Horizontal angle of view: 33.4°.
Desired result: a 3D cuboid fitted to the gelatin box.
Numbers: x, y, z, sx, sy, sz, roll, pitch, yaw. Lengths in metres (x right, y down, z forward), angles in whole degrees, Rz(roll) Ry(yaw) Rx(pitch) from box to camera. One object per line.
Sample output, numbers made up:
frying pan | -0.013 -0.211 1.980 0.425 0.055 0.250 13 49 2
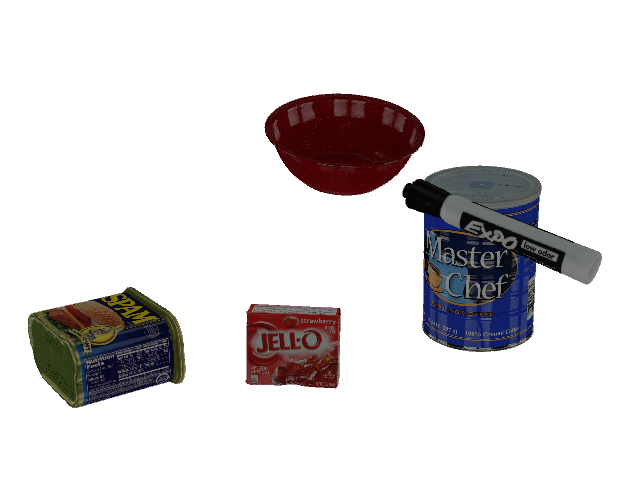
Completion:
gelatin box | -0.026 0.100 1.014 0.089 0.073 0.030 2 13 5

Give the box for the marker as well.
marker | 0.099 -0.007 0.600 0.121 0.020 0.020 25 13 28

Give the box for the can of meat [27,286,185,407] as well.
can of meat | -0.162 0.079 0.799 0.083 0.057 0.102 -13 21 -31

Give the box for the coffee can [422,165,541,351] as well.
coffee can | 0.143 0.014 0.957 0.103 0.140 0.103 -2 21 0

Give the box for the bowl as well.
bowl | 0.023 -0.091 1.085 0.162 0.055 0.162 2 32 -1
